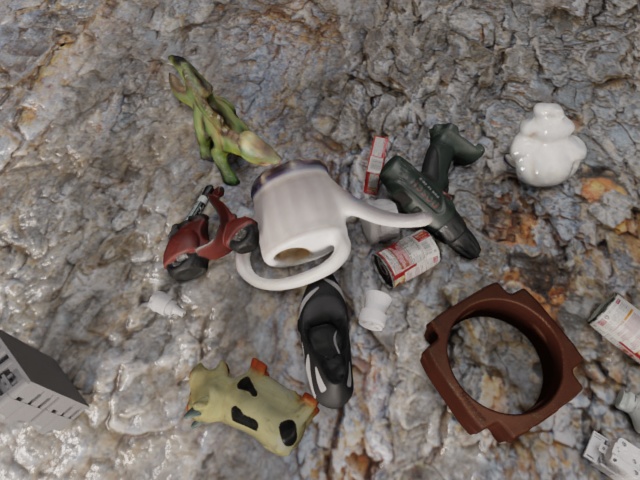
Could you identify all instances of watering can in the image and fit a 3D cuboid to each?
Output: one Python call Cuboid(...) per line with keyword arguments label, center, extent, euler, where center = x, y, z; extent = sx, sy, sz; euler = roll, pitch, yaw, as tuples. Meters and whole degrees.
Cuboid(label="watering can", center=(0.003, -0.045, 0.886), extent=(0.346, 0.102, 0.229), euler=(-22, 61, 13))

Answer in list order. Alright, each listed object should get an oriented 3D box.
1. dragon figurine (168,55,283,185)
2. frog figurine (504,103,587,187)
Cuboid(label="dragon figurine", center=(-0.210, -0.254, 0.959), extent=(0.123, 0.238, 0.415), euler=(-40, 70, -13))
Cuboid(label="frog figurine", center=(0.424, -0.174, 0.952), extent=(0.137, 0.156, 0.125), euler=(10, 64, 6))
